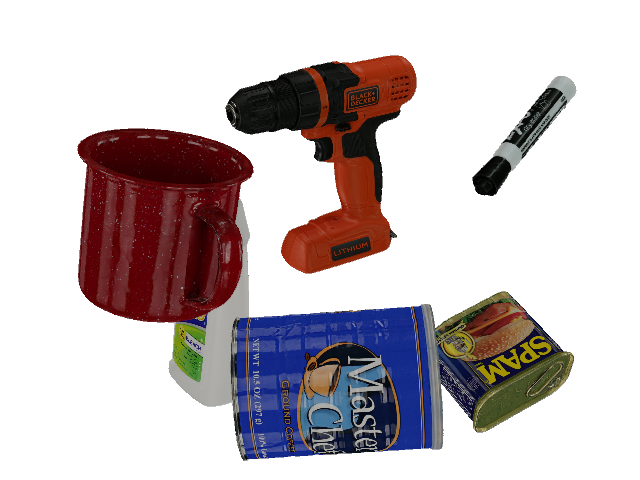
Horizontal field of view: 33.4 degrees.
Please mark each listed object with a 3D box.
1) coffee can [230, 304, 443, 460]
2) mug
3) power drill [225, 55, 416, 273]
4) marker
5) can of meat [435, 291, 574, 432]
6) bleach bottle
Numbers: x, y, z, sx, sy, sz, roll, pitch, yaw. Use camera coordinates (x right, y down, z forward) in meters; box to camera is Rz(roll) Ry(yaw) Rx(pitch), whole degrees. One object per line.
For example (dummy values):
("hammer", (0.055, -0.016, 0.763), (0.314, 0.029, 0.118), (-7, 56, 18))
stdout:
("coffee can", (0.012, 0.101, 0.760), (0.140, 0.103, 0.103), (-4, 0, 2))
("mug", (-0.080, -0.004, 0.571), (0.093, 0.081, 0.117), (-11, 29, -42))
("power drill", (0.003, -0.067, 0.959), (0.184, 0.188, 0.057), (-15, 33, -26))
("marker", (0.141, -0.072, 0.737), (0.020, 0.020, 0.121), (0, 41, 49))
("can of meat", (0.148, 0.101, 0.909), (0.102, 0.057, 0.084), (-25, 53, -20))
("bleach bottle", (-0.114, 0.043, 1.117), (0.067, 0.251, 0.103), (-13, 29, -32))
